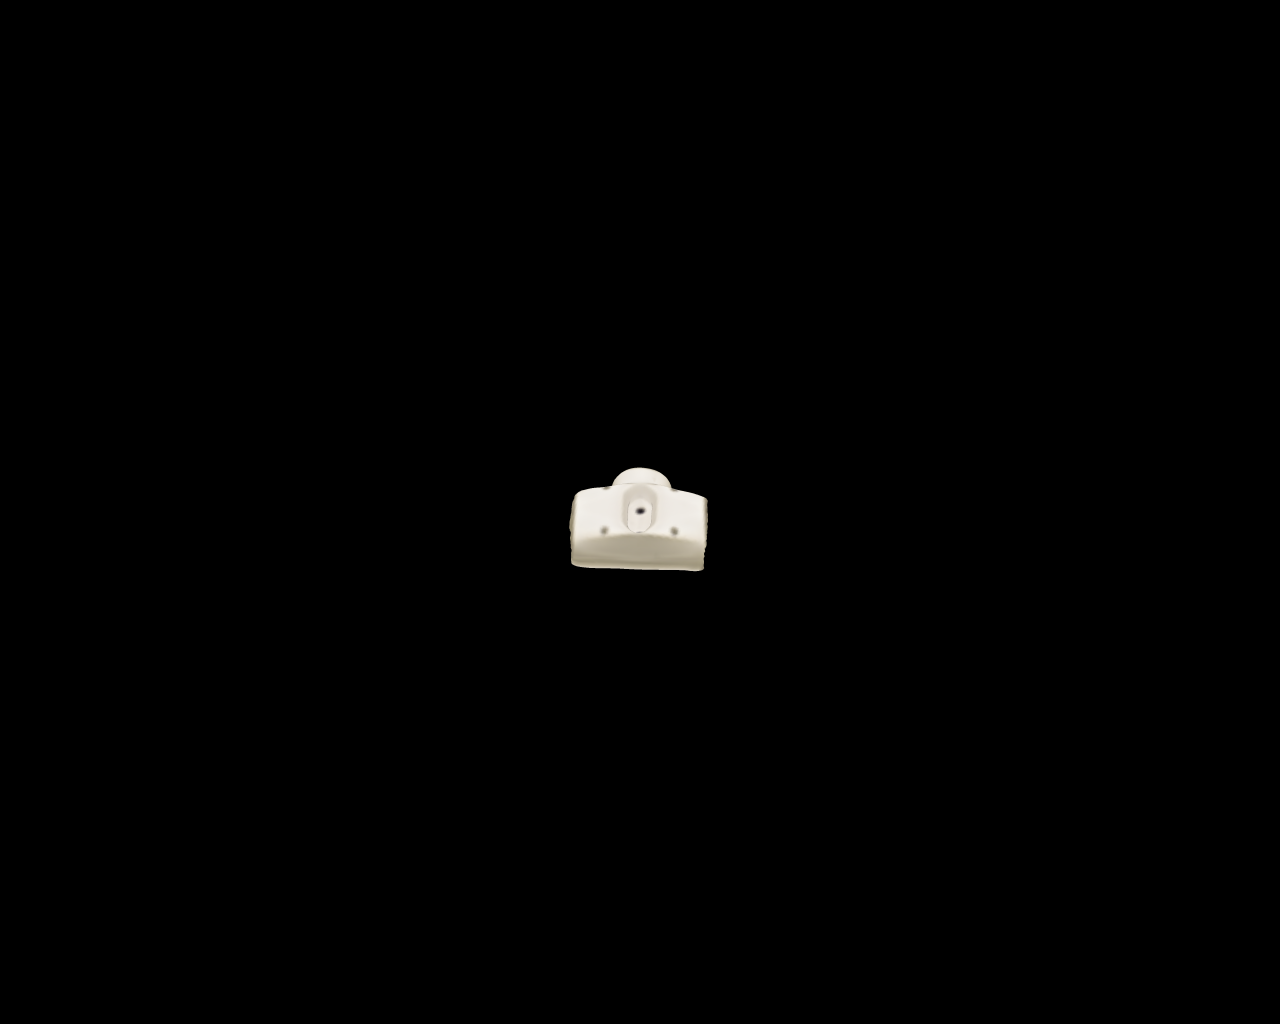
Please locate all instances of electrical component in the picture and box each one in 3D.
[{"bbox_3d":[0.001,-0.003,0.650,0.077,0.079,0.043,2,-40,2],"label":"electrical component"}]
